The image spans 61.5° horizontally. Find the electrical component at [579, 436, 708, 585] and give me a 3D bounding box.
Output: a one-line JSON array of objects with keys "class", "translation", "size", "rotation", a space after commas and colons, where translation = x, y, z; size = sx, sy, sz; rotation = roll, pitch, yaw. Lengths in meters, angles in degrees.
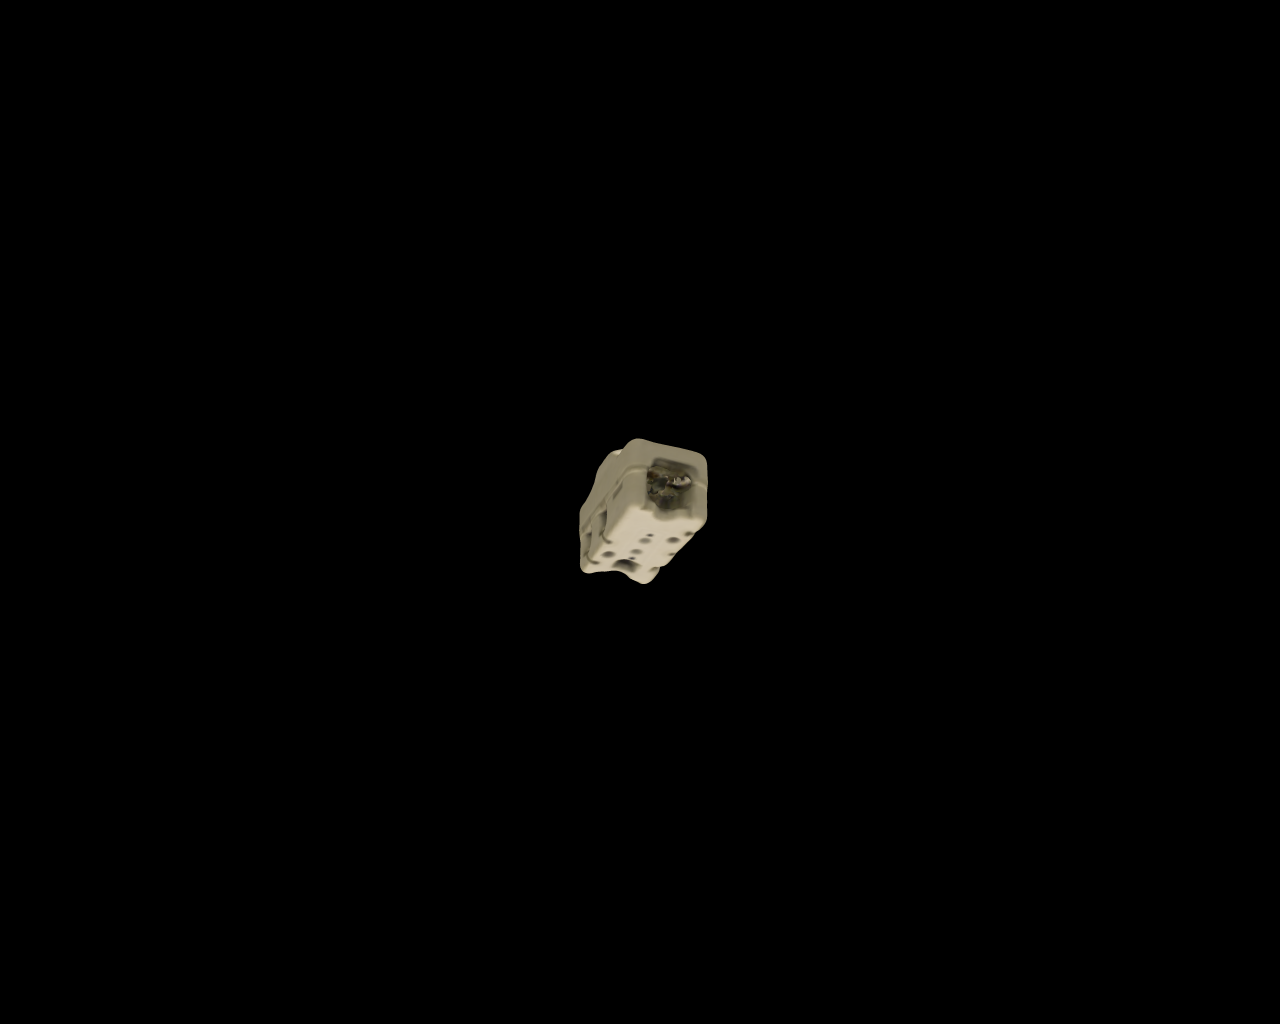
[{"class": "electrical component", "translation": [0.001, -0.003, 0.650], "size": [0.050, 0.056, 0.089], "rotation": [12, -33, -19]}]
